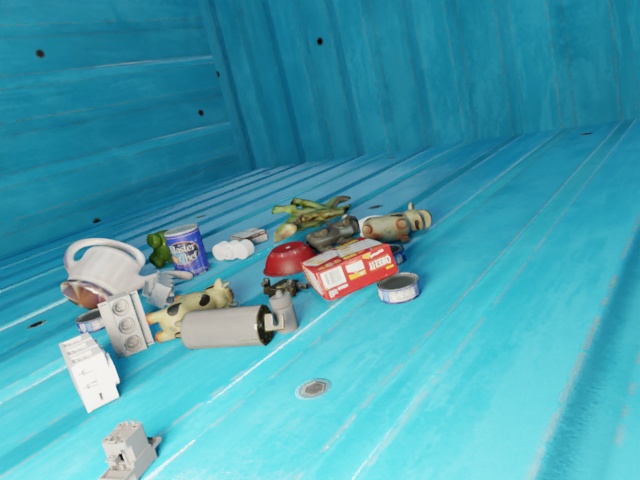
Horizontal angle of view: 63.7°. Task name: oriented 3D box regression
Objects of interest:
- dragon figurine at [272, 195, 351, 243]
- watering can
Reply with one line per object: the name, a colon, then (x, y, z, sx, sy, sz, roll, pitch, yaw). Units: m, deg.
dragon figurine: (0.005, -0.083, 1.650, 0.415, 0.121, 0.243, -25, 18, -31)
watering can: (-0.548, 0.104, 1.419, 0.230, 0.347, 0.101, -73, 3, -45)
